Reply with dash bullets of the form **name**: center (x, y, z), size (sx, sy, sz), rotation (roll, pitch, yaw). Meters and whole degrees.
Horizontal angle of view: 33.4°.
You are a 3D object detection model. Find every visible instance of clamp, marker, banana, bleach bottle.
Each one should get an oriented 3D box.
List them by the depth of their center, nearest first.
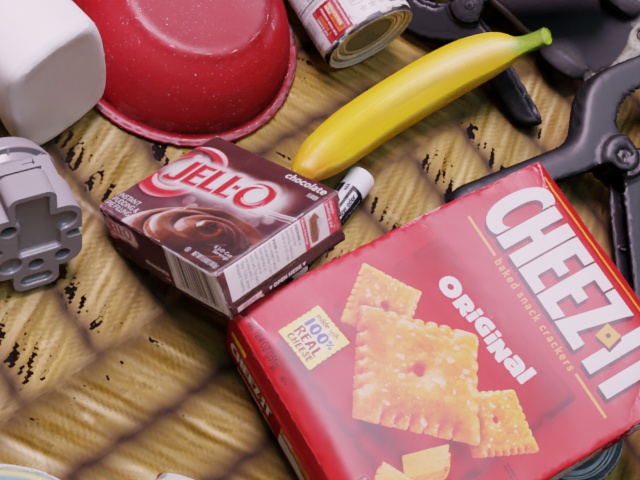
- **bleach bottle**: center (-0.230, -0.172, 0.617), size (0.068, 0.103, 0.251), rotation (-41, 80, -20)
- **marker**: center (-0.004, 0.001, 0.663), size (0.020, 0.020, 0.121), rotation (39, 61, -2)
- **banana**: center (0.056, -0.092, 0.696), size (0.197, 0.070, 0.037), rotation (-32, 95, -15)
- **clamp**: center (0.190, -0.054, 0.727), size (0.164, 0.036, 0.210), rotation (29, 78, -6)
- **clamp**: center (0.107, -0.155, 0.742), size (0.171, 0.120, 0.039), rotation (21, 17, 8)

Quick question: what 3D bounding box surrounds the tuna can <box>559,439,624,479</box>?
- **tuna can**: center (0.144, 0.115, 0.662), size (0.086, 0.034, 0.086), rotation (7, 67, -17)

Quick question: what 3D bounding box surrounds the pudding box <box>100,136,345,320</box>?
- **pudding box**: center (-0.056, -0.010, 0.605), size (0.089, 0.039, 0.114), rotation (-36, 44, -28)

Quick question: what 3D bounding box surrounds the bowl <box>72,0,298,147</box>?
- **bowl**: center (-0.083, -0.142, 0.673), size (0.162, 0.055, 0.162), rotation (8, 66, -18)

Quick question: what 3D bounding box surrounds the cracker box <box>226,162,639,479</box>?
- **cracker box**: center (0.077, 0.071, 0.606), size (0.213, 0.072, 0.164), rotation (-26, 71, -17)

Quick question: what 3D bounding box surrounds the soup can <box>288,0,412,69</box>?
- **soup can**: center (0.008, -0.175, 0.712), size (0.068, 0.069, 0.102), rotation (-25, 79, -27)

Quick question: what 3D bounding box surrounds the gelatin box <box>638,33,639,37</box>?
- **gelatin box**: center (0.276, -0.168, 0.831), size (0.073, 0.030, 0.089), rotation (-20, 77, -25)
